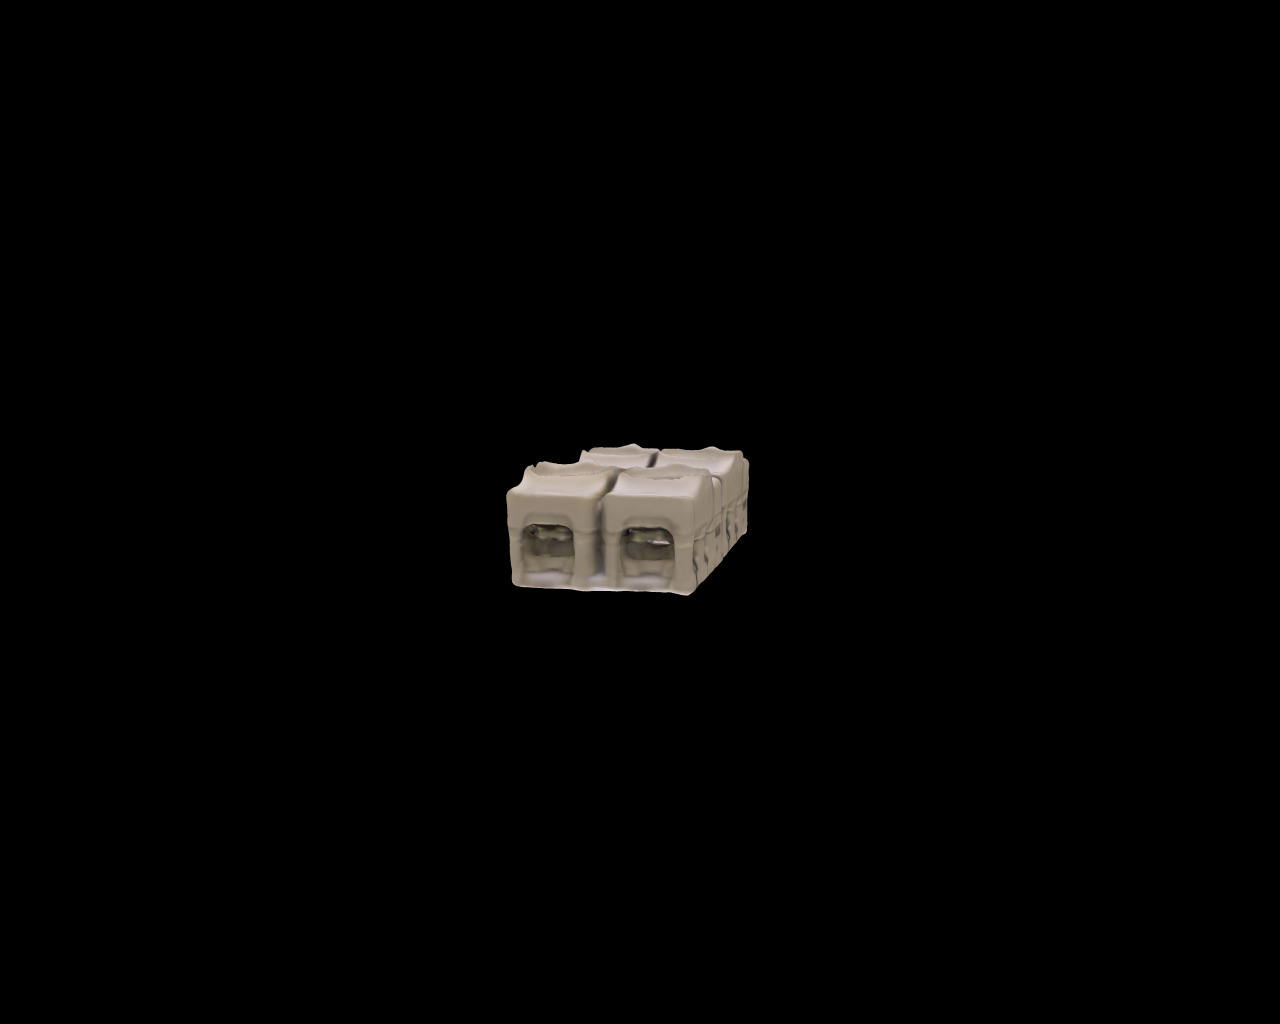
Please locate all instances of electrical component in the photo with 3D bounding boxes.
[{"bbox_3d":[0.001,-0.003,0.650,0.105,0.060,0.186,3,10,15],"label":"electrical component"}]
